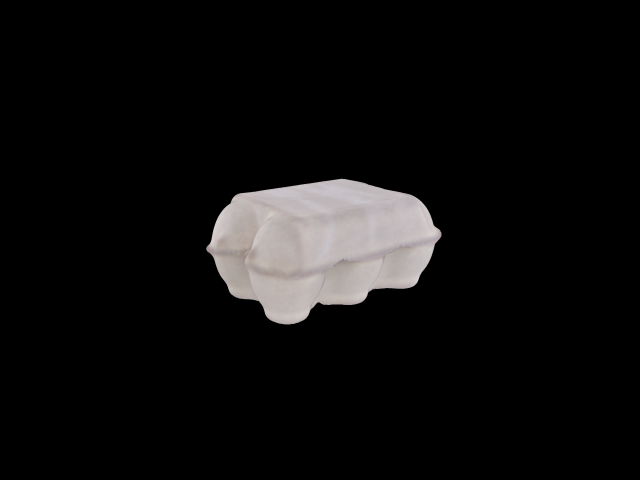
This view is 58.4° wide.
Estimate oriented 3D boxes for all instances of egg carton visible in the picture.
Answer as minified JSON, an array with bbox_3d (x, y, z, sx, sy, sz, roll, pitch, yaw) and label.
[{"bbox_3d":[0.004,0.001,0.400,0.151,0.069,0.107,-13,22,-35],"label":"egg carton"}]
